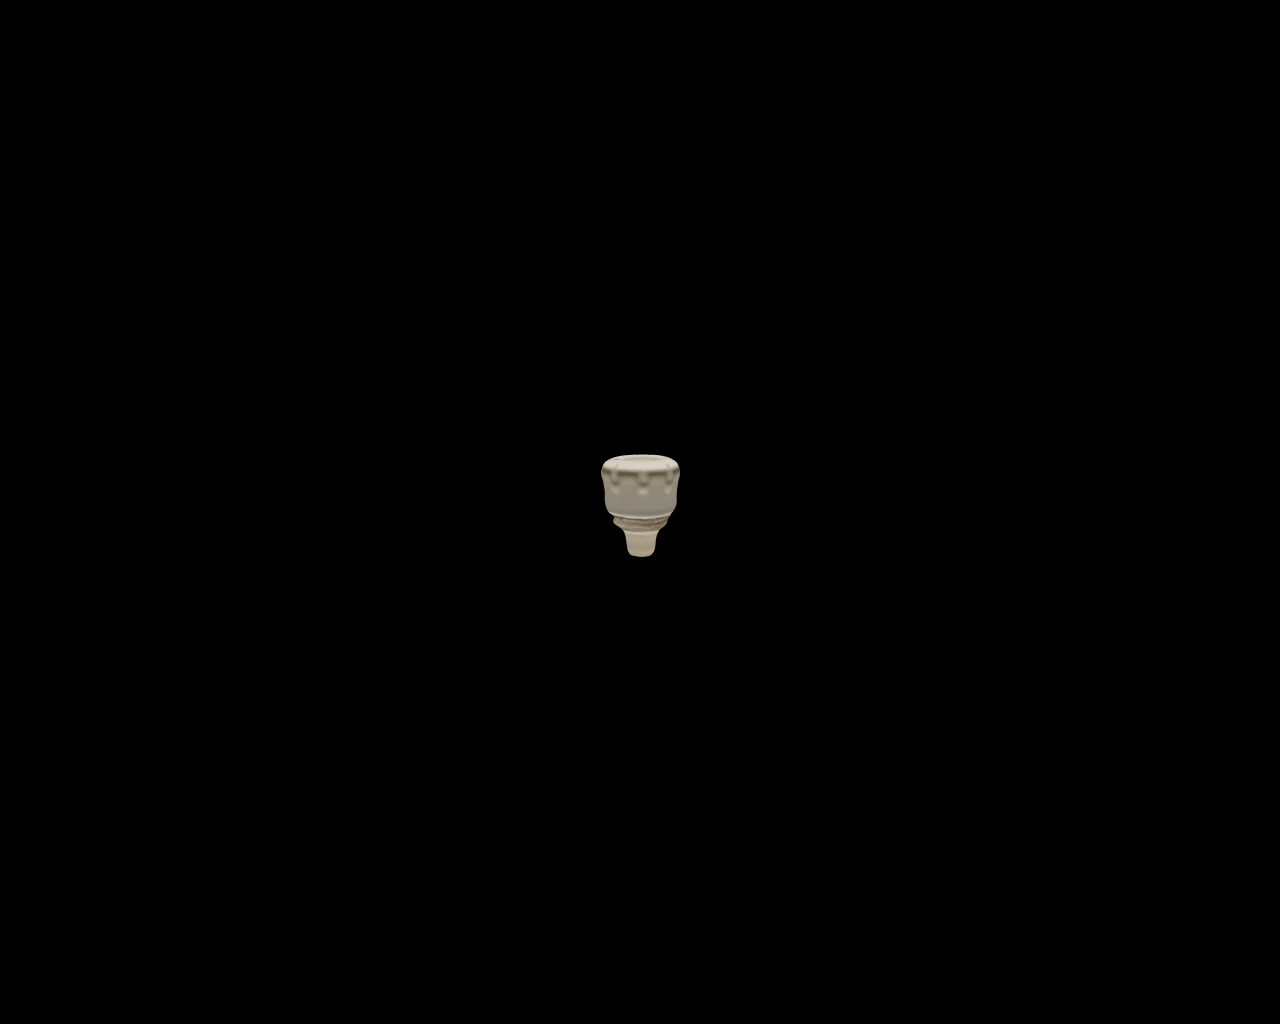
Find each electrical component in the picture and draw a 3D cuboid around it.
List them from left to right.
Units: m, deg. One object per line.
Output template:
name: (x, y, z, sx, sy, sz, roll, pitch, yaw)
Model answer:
electrical component: (0.001, -0.003, 0.650, 0.048, 0.062, 0.048, 0, 11, 0)
